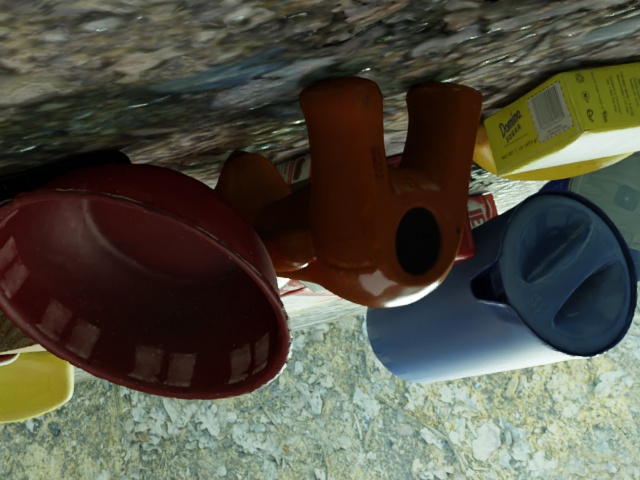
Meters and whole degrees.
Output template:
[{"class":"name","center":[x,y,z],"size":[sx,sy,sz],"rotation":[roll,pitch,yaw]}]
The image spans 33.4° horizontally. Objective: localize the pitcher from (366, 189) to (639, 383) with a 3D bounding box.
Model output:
[{"class":"pitcher","center":[0.150,0.053,0.917],"size":[0.145,0.149,0.243],"rotation":[-59,-165,-27]}]

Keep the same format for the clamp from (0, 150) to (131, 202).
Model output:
[{"class":"clamp","center":[-0.212,-0.010,0.559],"size":[0.210,0.036,0.164],"rotation":[-22,168,34]}]

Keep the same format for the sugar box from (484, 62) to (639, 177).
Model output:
[{"class":"sugar box","center":[0.204,-0.084,0.677],"size":[0.176,0.048,0.093],"rotation":[-13,174,-24]}]

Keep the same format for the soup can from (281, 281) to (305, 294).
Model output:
[{"class":"soup can","center":[-0.006,0.001,0.881],"size":[0.102,0.068,0.068],"rotation":[-19,170,39]}]

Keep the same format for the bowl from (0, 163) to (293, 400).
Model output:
[{"class":"bowl","center":[-0.084,0.013,0.529],"size":[0.162,0.055,0.162],"rotation":[11,141,9]}]

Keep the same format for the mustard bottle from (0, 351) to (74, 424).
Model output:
[{"class":"mustard bottle","center":[-0.239,0.070,0.783],"size":[0.096,0.058,0.192],"rotation":[-3,-163,-19]}]

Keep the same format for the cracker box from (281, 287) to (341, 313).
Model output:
[{"class":"cracker box","center":[-0.048,0.035,1.066],"size":[0.214,0.072,0.163],"rotation":[-17,171,38]}]

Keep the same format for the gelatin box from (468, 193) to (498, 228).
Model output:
[{"class":"gelatin box","center":[0.148,0.001,1.061],"size":[0.073,0.089,0.030],"rotation":[-9,168,-26]}]

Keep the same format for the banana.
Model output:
[{"class":"banana","center":[0.167,-0.069,0.774],"size":[0.197,0.037,0.070],"rotation":[-9,154,-34]}]

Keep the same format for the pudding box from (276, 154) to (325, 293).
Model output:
[{"class":"pudding box","center":[0.001,-0.010,0.737],"size":[0.090,0.039,0.113],"rotation":[-17,143,33]}]

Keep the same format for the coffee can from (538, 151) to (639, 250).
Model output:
[{"class":"coffee can","center":[0.259,-0.026,0.985],"size":[0.102,0.103,0.140],"rotation":[-12,173,-5]}]

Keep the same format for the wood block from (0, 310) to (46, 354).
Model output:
[{"class":"wood block","center":[-0.135,0.021,0.720],"size":[0.090,0.091,0.205],"rotation":[-15,172,19]}]

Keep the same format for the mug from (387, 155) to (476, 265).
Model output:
[{"class":"mug","center":[0.059,-0.015,0.808],"size":[0.117,0.081,0.093],"rotation":[-12,173,-3]}]
